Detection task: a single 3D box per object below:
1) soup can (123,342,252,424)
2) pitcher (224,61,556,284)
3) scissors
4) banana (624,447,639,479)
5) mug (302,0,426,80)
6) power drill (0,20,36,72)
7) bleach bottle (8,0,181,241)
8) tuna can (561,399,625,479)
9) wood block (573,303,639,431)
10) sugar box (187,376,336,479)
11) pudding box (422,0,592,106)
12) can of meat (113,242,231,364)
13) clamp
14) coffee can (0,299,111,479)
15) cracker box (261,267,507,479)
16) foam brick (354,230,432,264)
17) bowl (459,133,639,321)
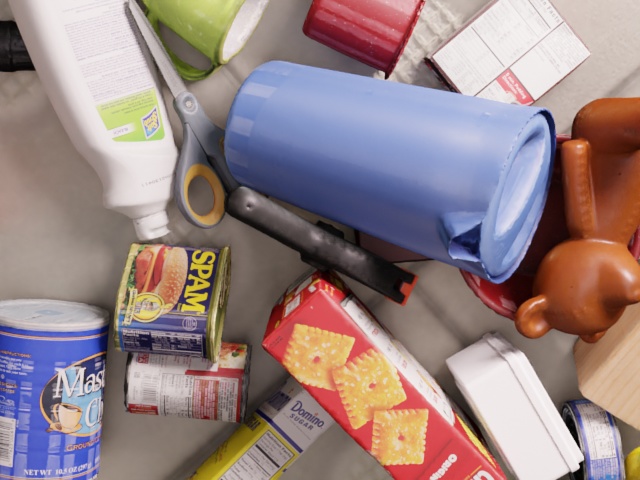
[{"bbox_3d":[-0.112,0.119,0.912,0.102,0.068,0.068,5,96,-2],"label":"soup can"},{"bbox_3d":[0.056,-0.068,0.836,0.243,0.149,0.145,19,87,26],"label":"pitcher"},{"bbox_3d":[-0.117,-0.092,0.875,0.201,0.016,0.096,48,64,-25],"label":"scissors"},{"bbox_3d":[0.322,0.208,0.921,0.197,0.070,0.037,19,74,-33],"label":"banana"},{"bbox_3d":[0.040,-0.195,0.859,0.081,0.117,0.093,24,58,-4],"label":"mug"},{"bbox_3d":[-0.313,-0.095,0.893,0.184,0.057,0.188,0,94,-4],"label":"power drill"},{"bbox_3d":[-0.179,-0.119,0.872,0.102,0.068,0.251,-24,104,-32],"label":"bleach bottle"},{"bbox_3d":[0.233,0.179,0.917,0.034,0.086,0.086,-7,96,1],"label":"tuna can"},{"bbox_3d":[0.307,0.054,0.872,0.090,0.090,0.206,31,113,-4],"label":"wood block"},{"bbox_3d":[-0.060,0.187,0.908,0.048,0.093,0.176,42,93,-5],"label":"sugar box"},{"bbox_3d":[0.158,-0.155,0.904,0.113,0.039,0.090,-40,95,1],"label":"pudding box"},{"bbox_3d":[-0.122,0.050,0.890,0.084,0.102,0.057,4,136,2],"label":"can of meat"},{"bbox_3d":[-0.006,0.001,0.853,0.171,0.120,0.039,30,94,-15],"label":"clamp"},{"bbox_3d":[-0.232,0.127,0.893,0.103,0.103,0.140,5,96,-2],"label":"coffee can"},{"bbox_3d":[0.049,0.124,0.868,0.072,0.164,0.213,-42,95,4],"label":"cracker box"},{"bbox_3d":[0.068,-0.008,0.910,0.078,0.053,0.051,-5,97,0],"label":"foam brick"},{"bbox_3d":[0.189,-0.010,0.911,0.162,0.055,0.162,0,96,-1],"label":"bowl"}]
